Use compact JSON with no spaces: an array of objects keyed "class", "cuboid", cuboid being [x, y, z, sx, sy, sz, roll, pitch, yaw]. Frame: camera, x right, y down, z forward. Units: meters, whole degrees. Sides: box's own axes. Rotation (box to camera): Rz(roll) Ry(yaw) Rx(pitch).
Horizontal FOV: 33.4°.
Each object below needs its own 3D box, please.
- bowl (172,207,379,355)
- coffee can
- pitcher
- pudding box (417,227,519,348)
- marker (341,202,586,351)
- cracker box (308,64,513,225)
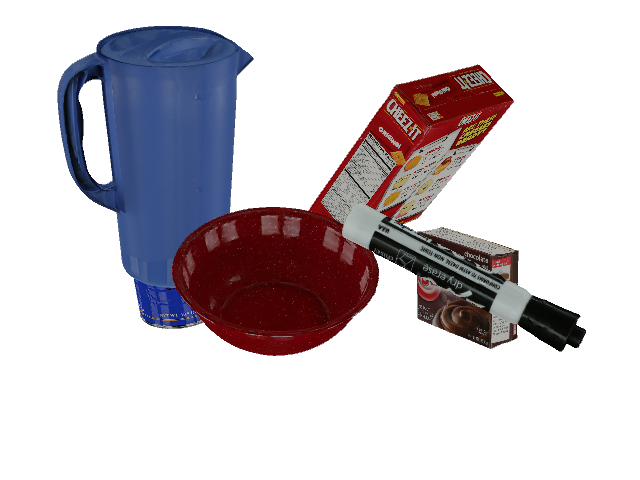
[{"class":"bowl","cuboid":[-0.036,0.041,0.849,0.162,0.055,0.162,2,37,-1]},{"class":"coffee can","cuboid":[-0.169,0.016,1.228,0.103,0.140,0.103,-5,26,2]},{"class":"pitcher","cuboid":[-0.155,-0.079,1.041,0.149,0.243,0.144,10,28,16]},{"class":"pudding box","cuboid":[0.137,0.042,1.008,0.039,0.090,0.114,-13,18,-33]},{"class":"marker","cuboid":[0.066,0.017,0.494,0.121,0.020,0.020,28,8,16]},{"class":"cracker box","cuboid":[0.099,-0.095,1.221,0.163,0.072,0.214,-22,-24,-45]}]
